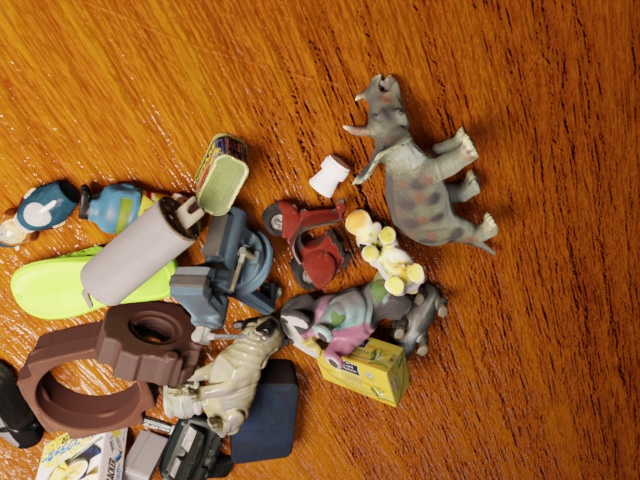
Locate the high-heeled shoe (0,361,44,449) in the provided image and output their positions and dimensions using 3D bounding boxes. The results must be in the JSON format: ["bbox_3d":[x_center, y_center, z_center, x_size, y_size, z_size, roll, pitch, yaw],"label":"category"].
[{"bbox_3d":[-0.597,0.283,0.966,0.248,0.086,0.145,48,136,-12],"label":"high-heeled shoe"}]

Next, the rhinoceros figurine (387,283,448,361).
[{"bbox_3d":[0.169,0.168,1.026,0.073,0.112,0.190,26,101,-7],"label":"rhinoceros figurine"}]

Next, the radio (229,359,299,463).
[{"bbox_3d":[-0.117,0.347,1.090,0.131,0.073,0.229,-1,122,-12],"label":"radio"}]

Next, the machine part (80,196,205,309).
[{"bbox_3d":[-0.257,0.017,0.764,0.243,0.079,0.079,-36,122,18],"label":"machine part"}]

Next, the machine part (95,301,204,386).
[{"bbox_3d":[-0.277,0.162,0.886,0.179,0.179,0.056,13,114,-19],"label":"machine part"}]

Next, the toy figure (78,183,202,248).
[{"bbox_3d":[-0.271,-0.037,0.818,0.180,0.082,0.089,7,130,-22],"label":"toy figure"}]

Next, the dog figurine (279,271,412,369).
[{"bbox_3d":[0.056,0.118,0.976,0.219,0.192,0.108,-38,125,-29],"label":"dog figurine"}]

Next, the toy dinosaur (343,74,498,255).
[{"bbox_3d":[0.172,-0.069,0.879,0.192,0.131,0.404,-18,128,14],"label":"toy dinosaur"}]

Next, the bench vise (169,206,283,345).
[{"bbox_3d":[-0.129,0.072,0.863,0.129,0.223,0.240,-12,152,21],"label":"bench vise"}]

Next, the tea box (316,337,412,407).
[{"bbox_3d":[0.077,0.232,1.005,0.068,0.170,0.098,-45,130,-35],"label":"tea box"}]

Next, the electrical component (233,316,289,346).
[{"bbox_3d":[-0.109,0.181,1.009,0.102,0.045,0.078,-9,94,-10],"label":"electrical component"}]

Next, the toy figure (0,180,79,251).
[{"bbox_3d":[-0.434,-0.032,0.800,0.154,0.058,0.064,-32,83,9],"label":"toy figure"}]

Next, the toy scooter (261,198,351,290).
[{"bbox_3d":[-0.002,-0.003,0.899,0.135,0.075,0.183,-24,119,7],"label":"toy scooter"}]

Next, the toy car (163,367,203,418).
[{"bbox_3d":[-0.263,0.267,1.017,0.073,0.056,0.201,-4,121,-10],"label":"toy car"}]

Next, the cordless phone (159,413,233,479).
[{"bbox_3d":[-0.230,0.441,1.123,0.184,0.089,0.146,30,79,-51],"label":"cordless phone"}]

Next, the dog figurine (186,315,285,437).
[{"bbox_3d":[-0.126,0.239,0.948,0.190,0.121,0.172,-31,130,-11],"label":"dog figurine"}]

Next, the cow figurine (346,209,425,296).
[{"bbox_3d":[0.112,0.020,0.919,0.068,0.167,0.098,-38,161,7],"label":"cow figurine"}]

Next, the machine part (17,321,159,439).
[{"bbox_3d":[-0.404,0.248,0.958,0.201,0.087,0.201,-12,124,-4],"label":"machine part"}]
